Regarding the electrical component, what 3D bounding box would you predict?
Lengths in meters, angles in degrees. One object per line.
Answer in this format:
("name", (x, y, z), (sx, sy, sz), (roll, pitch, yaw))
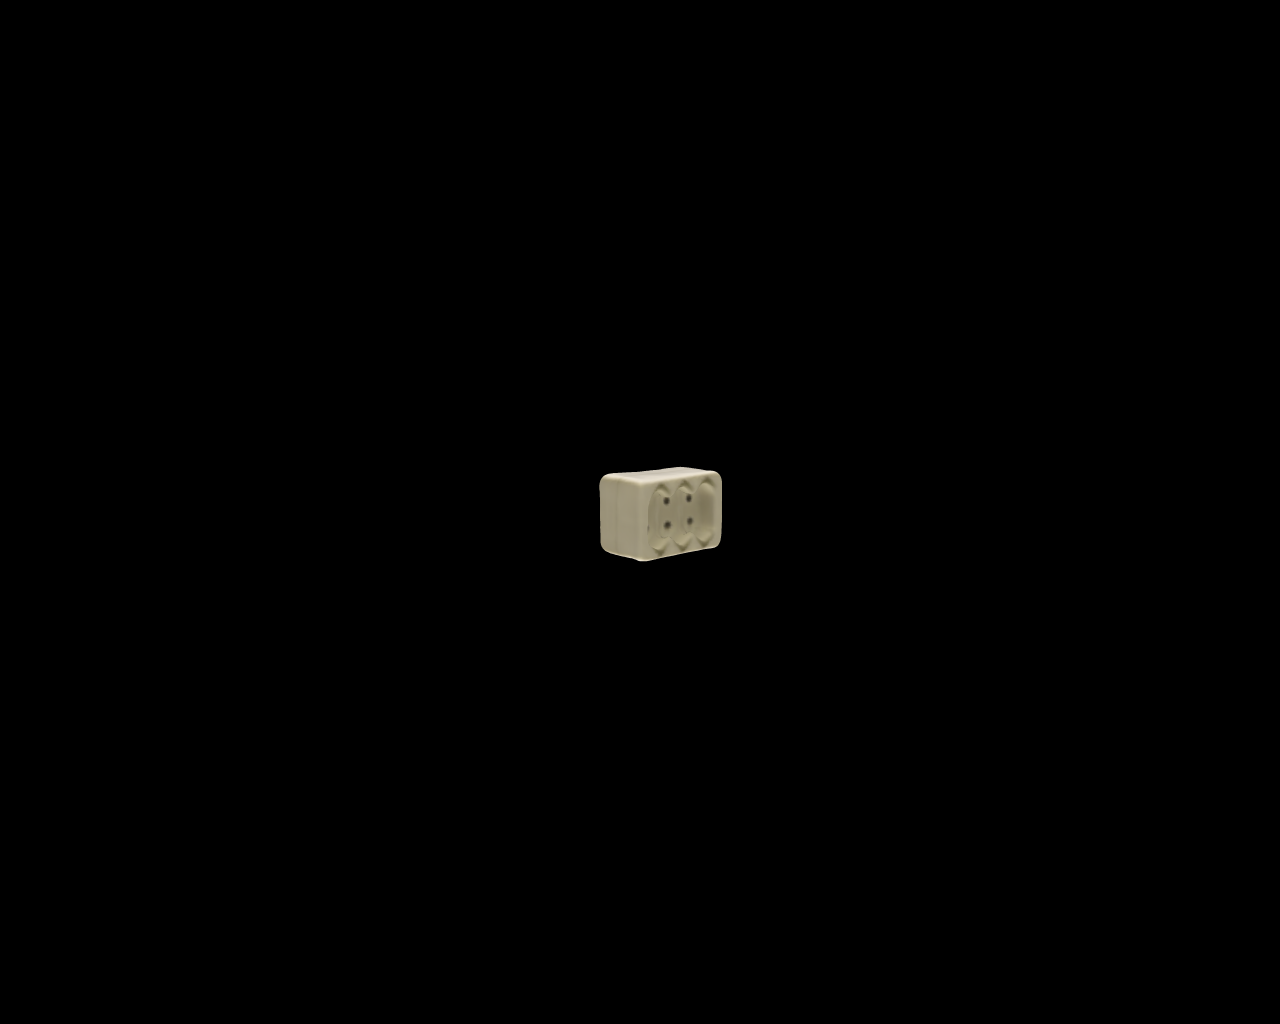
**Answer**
("electrical component", (0.001, -0.003, 0.650), (0.066, 0.047, 0.077), (-8, 13, -39))
